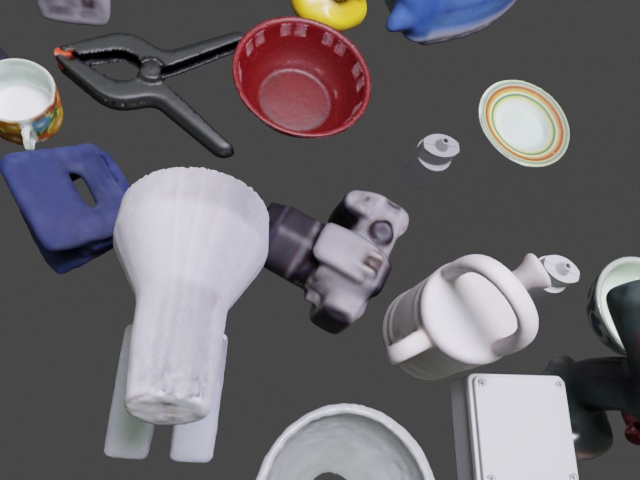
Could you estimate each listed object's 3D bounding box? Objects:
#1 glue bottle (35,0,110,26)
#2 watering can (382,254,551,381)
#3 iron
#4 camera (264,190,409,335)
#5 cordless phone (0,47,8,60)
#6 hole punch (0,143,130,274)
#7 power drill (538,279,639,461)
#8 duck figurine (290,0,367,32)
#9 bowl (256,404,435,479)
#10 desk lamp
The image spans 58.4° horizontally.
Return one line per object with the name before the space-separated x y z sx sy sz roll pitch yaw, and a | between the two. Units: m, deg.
glue bottle | -0.262 -0.292 0.585 0.078 0.173 0.037 3 69 -13
watering can | 0.142 0.066 0.547 0.101 0.194 0.173 40 66 2
iron | 0.194 -0.355 0.746 0.259 0.141 0.118 -19 76 -20
camera | 0.005 0.002 0.586 0.137 0.100 0.143 29 66 -3
cordless phone | -0.369 -0.199 0.515 0.094 0.185 0.147 17 67 -8
hole punch | -0.232 -0.040 0.544 0.101 0.091 0.108 -29 79 -22
power drill | 0.308 0.161 0.547 0.076 0.208 0.229 -6 72 -17
duck figurine | 0.018 -0.316 0.716 0.105 0.086 0.077 -2 71 -15
bowl | 0.017 0.237 0.515 0.168 0.074 0.167 5 69 -13
desk lamp | -0.112 0.073 0.466 0.118 0.213 0.203 7 68 -12
